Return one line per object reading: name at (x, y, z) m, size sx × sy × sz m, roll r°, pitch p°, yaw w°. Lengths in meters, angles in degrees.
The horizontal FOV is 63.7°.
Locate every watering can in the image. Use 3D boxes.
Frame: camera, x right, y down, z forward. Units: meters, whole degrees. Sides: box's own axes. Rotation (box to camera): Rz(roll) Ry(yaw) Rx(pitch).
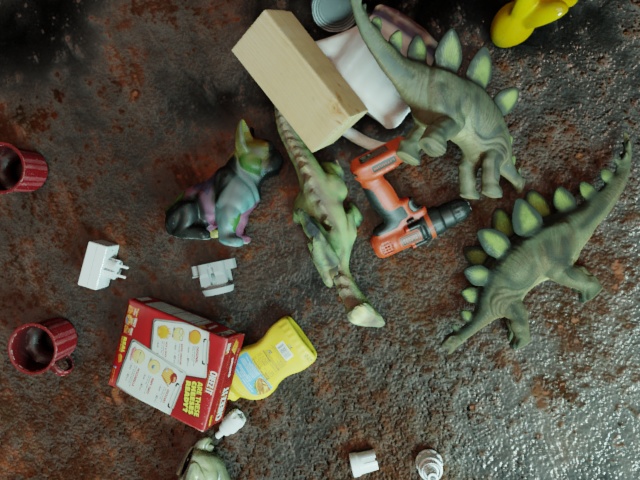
watering can at (0.064, -0.303, 0.881) m, size 0.348 × 0.223 × 0.104 m, roll 38°, pitch 6°, yaw 2°

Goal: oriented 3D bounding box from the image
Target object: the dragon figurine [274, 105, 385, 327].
dragon figurine at (0.002, -0.041, 0.810) m, size 0.122 × 0.406 × 0.246 m, roll -25°, pitch 15°, yaw 5°
